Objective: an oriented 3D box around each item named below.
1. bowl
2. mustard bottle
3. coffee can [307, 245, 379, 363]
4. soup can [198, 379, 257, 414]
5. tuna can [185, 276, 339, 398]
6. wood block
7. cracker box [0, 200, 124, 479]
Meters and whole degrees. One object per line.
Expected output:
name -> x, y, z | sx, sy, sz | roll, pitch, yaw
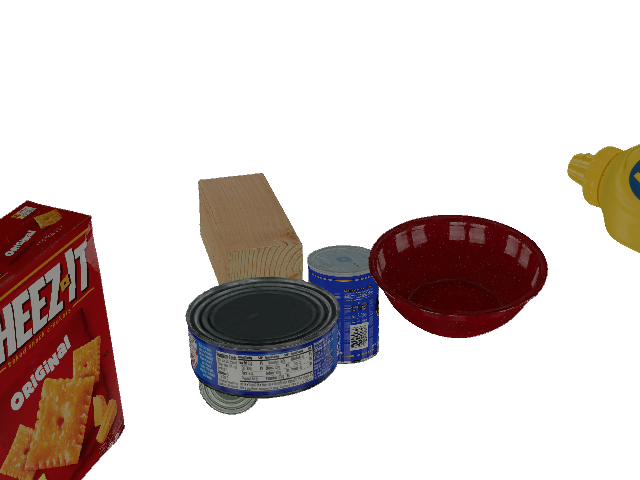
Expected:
bowl -> 0.124, 0.040, 0.980 | 0.162, 0.055, 0.162 | -1, 34, 0
mustard bottle -> 0.236, -0.018, 0.661 | 0.096, 0.058, 0.192 | -29, 38, -32
coffee can -> 0.033, 0.090, 1.516 | 0.103, 0.140, 0.103 | -1, 21, 0
soup can -> -0.089, 0.140, 1.166 | 0.068, 0.068, 0.102 | 0, 15, 9
tuna can -> -0.031, 0.053, 0.599 | 0.086, 0.034, 0.086 | -2, 23, 1
wood block -> -0.091, 0.000, 1.338 | 0.090, 0.090, 0.206 | -7, 29, -14
cracker box -> -0.226, 0.103, 0.804 | 0.072, 0.214, 0.164 | 11, 33, 21
